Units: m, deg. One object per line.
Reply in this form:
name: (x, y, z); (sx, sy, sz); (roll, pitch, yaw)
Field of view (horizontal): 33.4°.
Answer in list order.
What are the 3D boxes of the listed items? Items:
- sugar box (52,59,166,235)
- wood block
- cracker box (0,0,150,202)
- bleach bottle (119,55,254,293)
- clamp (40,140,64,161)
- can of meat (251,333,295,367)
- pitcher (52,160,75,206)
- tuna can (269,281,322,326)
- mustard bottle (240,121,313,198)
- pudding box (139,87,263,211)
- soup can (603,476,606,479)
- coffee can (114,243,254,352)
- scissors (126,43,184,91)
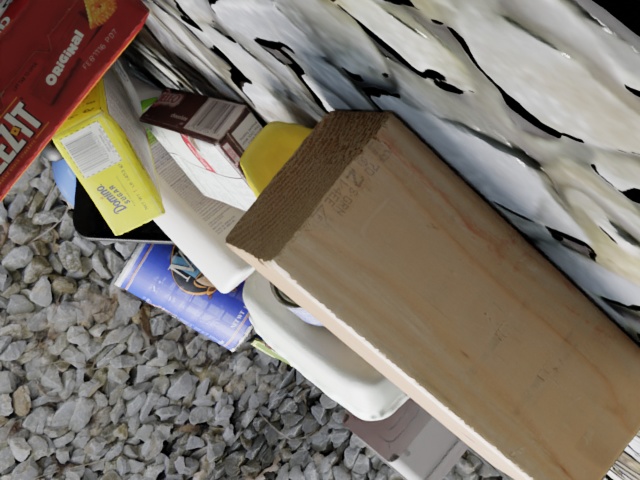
sugar box: (-0.160, -0.091, 0.780); (0.093, 0.048, 0.176); (64, 180, -37)
wood block: (0.064, 0.035, 0.539); (0.206, 0.090, 0.091); (41, 173, -19)
cracker box: (-0.217, -0.120, 0.714); (0.072, 0.164, 0.214); (40, 175, -32)
bleach bottle: (-0.130, -0.077, 0.915); (0.251, 0.102, 0.068); (48, 147, 2)
clamp: (-0.236, -0.145, 0.857); (0.120, 0.039, 0.171); (44, 153, 56)
can of meat: (-0.028, 0.083, 1.107); (0.057, 0.084, 0.102); (29, 171, -1)
pitcher: (-0.212, -0.090, 1.145); (0.243, 0.149, 0.145); (177, 75, -77)
tuna can: (0.005, 0.021, 0.808); (0.033, 0.086, 0.086); (42, 174, -41)
mustard bottle: (0.004, -0.013, 0.688); (0.096, 0.058, 0.191); (36, 174, 9)
pudding box: (-0.069, -0.062, 0.772); (0.114, 0.039, 0.090); (23, 158, 51)
soup can: (0.207, 0.195, 0.980); (0.068, 0.068, 0.102); (41, 173, -22)
coffee can: (-0.124, 0.036, 1.091); (0.140, 0.103, 0.103); (31, 175, -8)
scissors: (-0.079, -0.091, 0.816); (0.096, 0.016, 0.201); (30, 170, 47)
